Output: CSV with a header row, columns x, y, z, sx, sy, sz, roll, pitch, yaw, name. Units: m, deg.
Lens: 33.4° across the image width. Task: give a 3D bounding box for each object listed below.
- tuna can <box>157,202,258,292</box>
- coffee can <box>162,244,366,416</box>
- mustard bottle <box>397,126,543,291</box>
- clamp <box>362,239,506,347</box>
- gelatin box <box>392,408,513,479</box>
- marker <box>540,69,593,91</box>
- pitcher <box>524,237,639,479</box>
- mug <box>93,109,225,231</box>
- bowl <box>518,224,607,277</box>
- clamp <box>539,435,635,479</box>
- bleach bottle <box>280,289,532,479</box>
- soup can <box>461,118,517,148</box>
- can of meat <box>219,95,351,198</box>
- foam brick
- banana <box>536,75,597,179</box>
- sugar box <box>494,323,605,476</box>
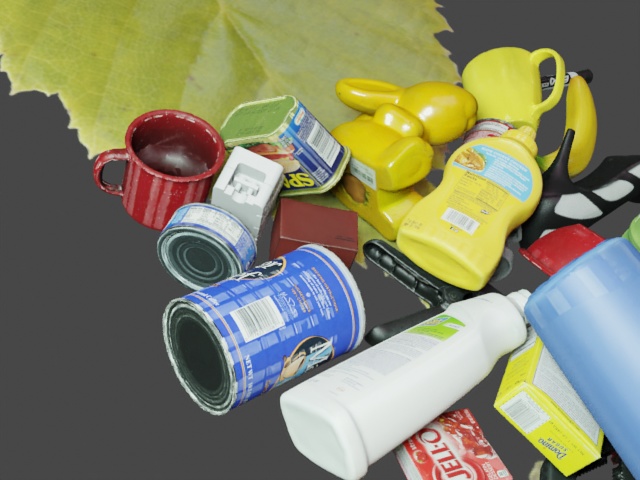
x,y,z,sx,sy,sz,roll,pitch,yaw,name
-0.101,0.010,0.953,0.086,0.086,0.033,25,47,3,tuna can
-0.047,0.074,0.903,0.140,0.103,0.103,-22,60,-34,coffee can
0.160,-0.045,1.033,0.096,0.058,0.191,29,59,16,mustard bottle
0.114,0.055,1.022,0.171,0.039,0.120,8,56,-21,clamp
0.108,0.184,0.891,0.073,0.030,0.089,-8,37,-17,gelatin box
0.293,-0.197,1.327,0.120,0.020,0.020,-13,55,-29,marker
0.288,0.116,0.881,0.243,0.145,0.149,55,20,15,pitcher
-0.153,-0.062,1.000,0.117,0.082,0.093,-2,51,-22,mug
0.275,0.031,1.033,0.162,0.055,0.162,31,9,-6,bowl
0.208,0.228,0.902,0.165,0.036,0.209,28,43,15,clamp
0.094,0.108,0.907,0.250,0.068,0.103,-26,20,-27,bleach bottle
0.175,-0.075,1.140,0.068,0.069,0.102,26,46,4,soup can
-0.036,-0.089,1.016,0.083,0.102,0.057,44,59,-34,can of meat
-0.007,0.001,1.018,0.078,0.051,0.053,11,48,-10,foam brick
0.292,-0.122,1.234,0.069,0.037,0.197,58,39,-19,banana
0.217,0.120,0.960,0.093,0.048,0.176,45,32,-5,sugar box
